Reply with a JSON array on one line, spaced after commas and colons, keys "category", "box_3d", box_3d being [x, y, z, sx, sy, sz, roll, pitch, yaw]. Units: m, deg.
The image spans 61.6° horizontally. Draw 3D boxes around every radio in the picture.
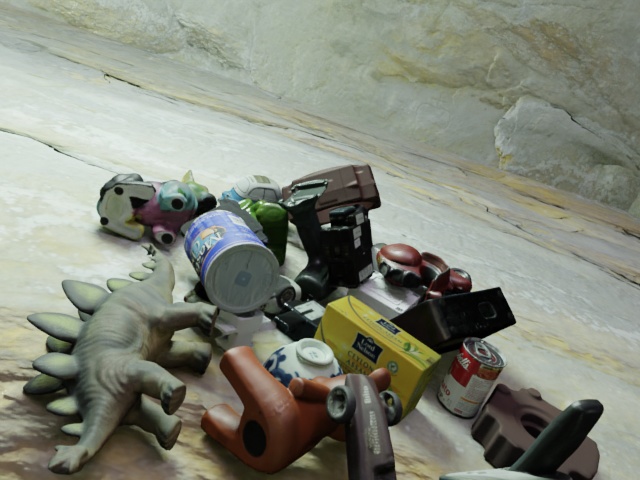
[{"category": "radio", "box_3d": [0.215, 0.142, 0.892, 0.229, 0.131, 0.073, -3, 64, -43]}]

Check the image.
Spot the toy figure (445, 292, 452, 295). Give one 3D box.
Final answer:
[{"category": "toy figure", "box_3d": [0.255, 0.093, 1.160, 0.154, 0.057, 0.064, -3, -6, -41]}]

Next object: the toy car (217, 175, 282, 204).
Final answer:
[{"category": "toy car", "box_3d": [-0.138, -0.092, 1.188, 0.161, 0.102, 0.109, 11, 23, -27]}]

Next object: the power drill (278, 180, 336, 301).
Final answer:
[{"category": "power drill", "box_3d": [-0.002, -0.003, 0.996, 0.086, 0.207, 0.232, -1, 24, 22]}]

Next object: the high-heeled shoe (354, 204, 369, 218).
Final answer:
[{"category": "high-heeled shoe", "box_3d": [0.080, -0.044, 1.204, 0.086, 0.145, 0.249, 23, 24, 4]}]

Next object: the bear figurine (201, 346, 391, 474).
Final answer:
[{"category": "bear figurine", "box_3d": [-0.017, 0.189, 0.628, 0.132, 0.120, 0.196, 32, 23, 34]}]

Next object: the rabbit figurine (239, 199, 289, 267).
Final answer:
[{"category": "rabbit figurine", "box_3d": [-0.146, -0.030, 1.028, 0.170, 0.121, 0.159, 3, 20, -2]}]

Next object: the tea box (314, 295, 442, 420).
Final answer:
[{"category": "tea box", "box_3d": [0.076, 0.168, 0.780, 0.170, 0.098, 0.068, 31, 24, 29]}]

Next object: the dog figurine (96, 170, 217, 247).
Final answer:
[{"category": "dog figurine", "box_3d": [-0.298, -0.077, 1.020, 0.192, 0.108, 0.219, 15, 18, -6]}]

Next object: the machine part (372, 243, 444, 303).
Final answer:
[{"category": "machine part", "box_3d": [0.165, 0.078, 1.087, 0.079, 0.079, 0.243, -2, 31, -43]}]

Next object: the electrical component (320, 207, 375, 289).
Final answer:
[{"category": "electrical component", "box_3d": [0.050, 0.010, 0.946, 0.058, 0.134, 0.115, -4, 7, 23]}]

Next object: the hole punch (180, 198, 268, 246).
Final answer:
[{"category": "hole punch", "box_3d": [-0.157, 0.007, 0.914, 0.116, 0.092, 0.142, -32, 46, -20]}]

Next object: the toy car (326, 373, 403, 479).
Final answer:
[{"category": "toy car", "box_3d": [0.056, 0.236, 0.546, 0.089, 0.053, 0.202, 18, 56, -34]}]

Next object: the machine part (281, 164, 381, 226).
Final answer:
[{"category": "machine part", "box_3d": [0.027, -0.095, 1.182, 0.201, 0.087, 0.201, -15, -10, 9]}]

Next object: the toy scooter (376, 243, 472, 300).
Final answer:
[{"category": "toy scooter", "box_3d": [0.179, 0.066, 0.962, 0.184, 0.075, 0.135, 19, 23, 15]}]

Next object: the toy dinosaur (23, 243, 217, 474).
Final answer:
[{"category": "toy dinosaur", "box_3d": [-0.229, 0.108, 0.655, 0.199, 0.105, 0.471, 15, 18, -5]}]

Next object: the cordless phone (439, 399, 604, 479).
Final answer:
[{"category": "cordless phone", "box_3d": [0.237, 0.252, 0.610, 0.146, 0.184, 0.089, 9, 29, -26]}]

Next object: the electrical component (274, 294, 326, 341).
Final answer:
[{"category": "electrical component", "box_3d": [-0.028, 0.131, 0.838, 0.075, 0.047, 0.119, 30, 24, 24]}]

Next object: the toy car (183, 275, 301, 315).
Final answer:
[{"category": "toy car", "box_3d": [-0.117, 0.090, 0.846, 0.201, 0.056, 0.074, -8, 29, -44]}]

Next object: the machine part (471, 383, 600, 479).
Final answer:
[{"category": "machine part", "box_3d": [0.308, 0.283, 0.766, 0.179, 0.056, 0.179, 17, 24, -8]}]
